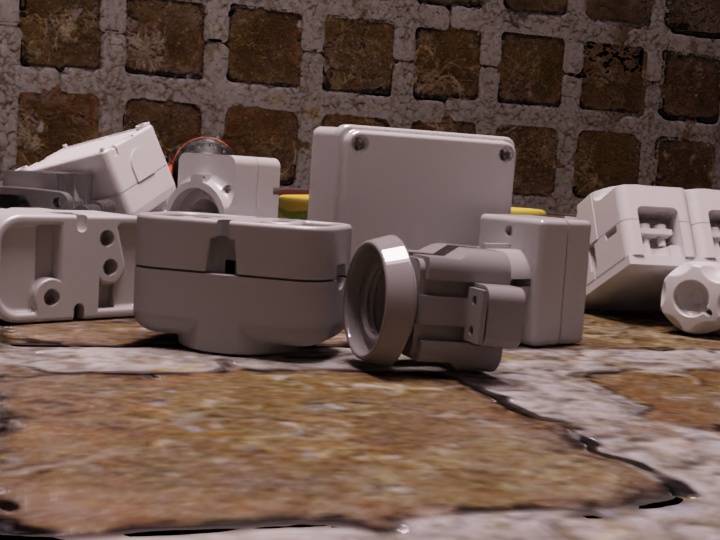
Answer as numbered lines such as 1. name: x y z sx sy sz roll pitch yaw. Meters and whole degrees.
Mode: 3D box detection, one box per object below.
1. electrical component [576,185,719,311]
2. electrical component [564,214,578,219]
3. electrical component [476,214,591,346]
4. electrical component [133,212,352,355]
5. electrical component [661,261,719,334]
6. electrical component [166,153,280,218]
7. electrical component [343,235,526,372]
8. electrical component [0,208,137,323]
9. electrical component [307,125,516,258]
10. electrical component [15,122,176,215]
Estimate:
1. electrical component: 0.222 -0.015 0.722 0.150 0.061 0.089 2 -21 -15
2. electrical component: 0.184 -0.010 0.840 0.055 0.066 0.048 24 -7 -36
3. electrical component: 0.077 0.004 0.565 0.077 0.065 0.047 -1 7 -37
4. electrical component: -0.055 0.006 0.501 0.095 0.059 0.054 5 5 15
5. electrical component: 0.211 0.016 0.652 0.043 0.043 0.062 7 5 36
6. electrical component: -0.092 -0.032 0.718 0.050 0.089 0.056 7 6 33
7. electrical component: 0.028 0.015 0.472 0.057 0.058 0.078 4 5 -21
8. electrical component: -0.163 -0.004 0.568 0.095 0.053 0.059 -2 7 -45
9. electrical component: 0.027 -0.026 0.617 0.109 0.108 0.056 1 7 -22
10. electrical component: -0.184 -0.055 0.739 0.096 0.061 0.061 -10 20 27
